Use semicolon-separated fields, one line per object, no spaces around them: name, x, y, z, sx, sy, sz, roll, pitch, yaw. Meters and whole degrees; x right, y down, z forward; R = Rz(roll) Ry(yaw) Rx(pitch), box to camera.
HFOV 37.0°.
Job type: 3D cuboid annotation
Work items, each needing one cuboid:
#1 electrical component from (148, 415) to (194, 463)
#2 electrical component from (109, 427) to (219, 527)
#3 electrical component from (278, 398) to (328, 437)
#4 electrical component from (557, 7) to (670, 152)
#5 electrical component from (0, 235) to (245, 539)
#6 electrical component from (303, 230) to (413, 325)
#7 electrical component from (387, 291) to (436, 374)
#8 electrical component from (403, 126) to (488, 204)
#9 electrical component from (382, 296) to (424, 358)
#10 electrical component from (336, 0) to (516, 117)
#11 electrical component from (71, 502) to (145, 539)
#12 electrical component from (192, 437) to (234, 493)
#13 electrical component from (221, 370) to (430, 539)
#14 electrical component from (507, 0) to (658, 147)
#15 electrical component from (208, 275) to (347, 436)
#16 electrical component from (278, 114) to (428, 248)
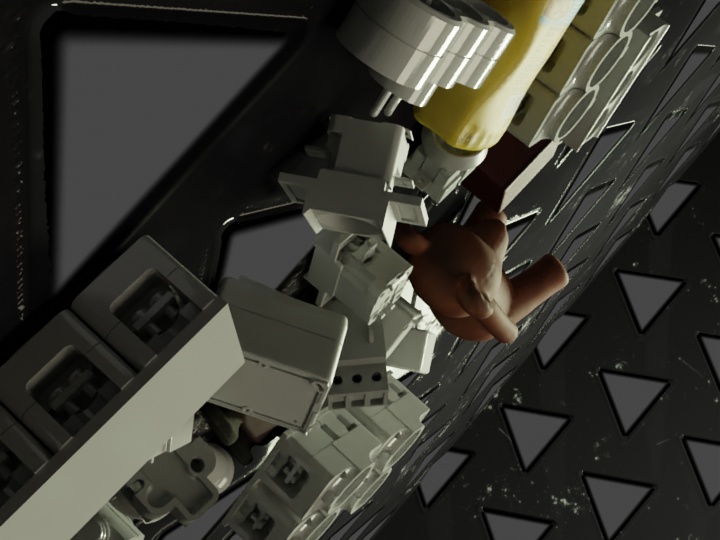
electrical component;-0.124;0.080;0.603;0.055;0.048;0.066;-21;124;-59
electrical component;-0.128;0.123;0.665;0.058;0.078;0.057;-42;-178;-32
electrical component;-0.041;0.113;0.940;0.077;0.047;0.065;-44;164;-23
electrical component;0.198;-0.171;0.916;0.079;0.063;0.121;-34;159;-46
electrical component;-0.133;0.064;0.513;0.150;0.062;0.089;-46;165;-17
electrical component;0.000;0.000;0.750;0.042;0.064;0.081;-42;164;-31
electrical component;0.036;0.053;1.002;0.047;0.066;0.076;28;73;-75
electrical component;0.063;-0.084;0.766;0.066;0.048;0.055;-44;172;-24
electrical component;0.010;0.044;0.907;0.061;0.061;0.096;-52;174;5
electrical component;0.029;-0.113;0.576;0.073;0.052;0.138;-56;164;22
electrical component;-0.180;0.179;0.683;0.080;0.051;0.080;-46;165;-16
electrical component;-0.120;0.148;0.811;0.040;0.040;0.046;-48;159;-9
electrical component;-0.020;0.165;0.909;0.105;0.060;0.186;-56;164;25
electrical component;0.162;-0.173;0.804;0.089;0.062;0.150;-35;159;-46
electrical component;-0.062;0.047;0.652;0.061;0.096;0.061;113;-6;-48
electrical component;0.000;-0.051;0.604;0.042;0.081;0.063;59;43;-76
